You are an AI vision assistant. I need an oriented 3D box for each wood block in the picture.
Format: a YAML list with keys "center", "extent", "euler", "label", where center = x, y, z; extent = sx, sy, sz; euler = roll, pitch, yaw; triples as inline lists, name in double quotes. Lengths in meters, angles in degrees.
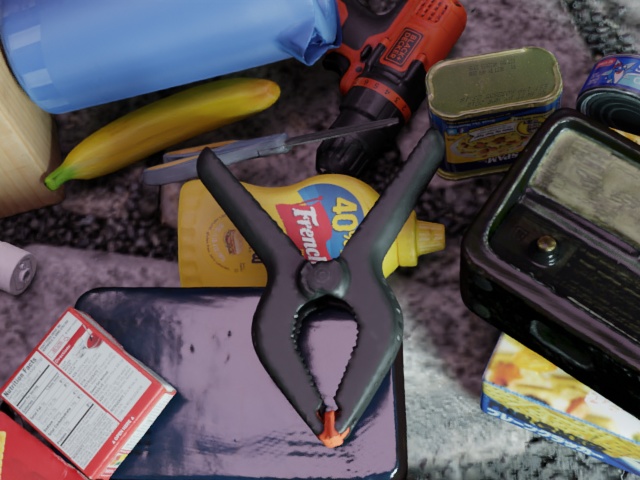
- center: [-0.273, -0.105, 0.801]
  extent: [0.091, 0.206, 0.090]
  euler: [-15, 61, 1]
  label: "wood block"

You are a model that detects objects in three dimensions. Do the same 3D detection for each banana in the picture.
- center: [-0.122, -0.087, 0.847]
  extent: [0.198, 0.037, 0.069]
  euler: [-23, 32, 7]
  label: "banana"

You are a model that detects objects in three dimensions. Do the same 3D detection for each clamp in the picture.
- center: [-0.007, 0.023, 0.676]
  extent: [0.164, 0.036, 0.210]
  euler: [2, 70, 9]
  label: "clamp"

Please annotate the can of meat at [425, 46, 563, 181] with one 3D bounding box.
- center: [0.129, -0.095, 0.797]
  extent: [0.102, 0.084, 0.057]
  euler: [-9, 62, 5]
  label: "can of meat"

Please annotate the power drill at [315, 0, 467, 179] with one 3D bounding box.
- center: [0.000, -0.148, 0.865]
  extent: [0.188, 0.057, 0.184]
  euler: [29, 73, 21]
  label: "power drill"

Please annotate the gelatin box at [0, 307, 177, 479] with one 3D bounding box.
- center: [-0.148, 0.097, 0.681]
  extent: [0.089, 0.030, 0.073]
  euler: [37, 86, 18]
  label: "gelatin box"

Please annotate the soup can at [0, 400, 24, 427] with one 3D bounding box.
- center: [-0.263, 0.150, 0.739]
  extent: [0.102, 0.068, 0.068]
  euler: [-8, 61, 1]
  label: "soup can"

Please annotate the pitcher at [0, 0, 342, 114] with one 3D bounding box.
- center: [-0.114, -0.187, 0.810]
  extent: [0.243, 0.145, 0.149]
  euler: [-14, 23, 12]
  label: "pitcher"

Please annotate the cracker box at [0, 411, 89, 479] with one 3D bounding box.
- center: [-0.216, 0.189, 0.626]
  extent: [0.213, 0.072, 0.164]
  euler: [39, 47, -2]
  label: "cracker box"

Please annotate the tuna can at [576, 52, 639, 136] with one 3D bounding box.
- center: [0.232, -0.096, 0.779]
  extent: [0.086, 0.086, 0.033]
  euler: [25, 71, 21]
  label: "tuna can"

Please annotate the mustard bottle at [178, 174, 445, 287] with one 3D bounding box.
- center: [-0.005, 0.001, 0.778]
  extent: [0.192, 0.058, 0.096]
  euler: [-2, 86, 8]
  label: "mustard bottle"

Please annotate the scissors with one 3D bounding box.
- center: [-0.049, -0.065, 0.790]
  extent: [0.202, 0.016, 0.096]
  euler: [-4, 17, 37]
  label: "scissors"
